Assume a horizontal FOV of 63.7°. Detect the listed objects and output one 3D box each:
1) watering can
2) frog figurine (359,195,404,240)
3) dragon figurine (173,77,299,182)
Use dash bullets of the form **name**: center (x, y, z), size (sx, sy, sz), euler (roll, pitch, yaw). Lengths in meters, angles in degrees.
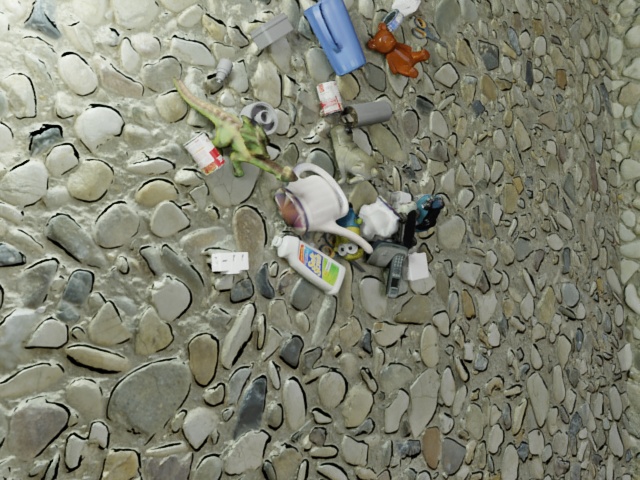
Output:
- **watering can**: center (0.005, -0.077, 1.539), size (0.227, 0.102, 0.351), euler (-24, 76, -33)
- **frog figurine**: center (0.181, -0.055, 1.713), size (0.159, 0.123, 0.137), euler (-44, 96, 5)
- **dragon figurine**: center (-0.212, -0.288, 1.362), size (0.405, 0.242, 0.124), euler (46, 66, -25)
